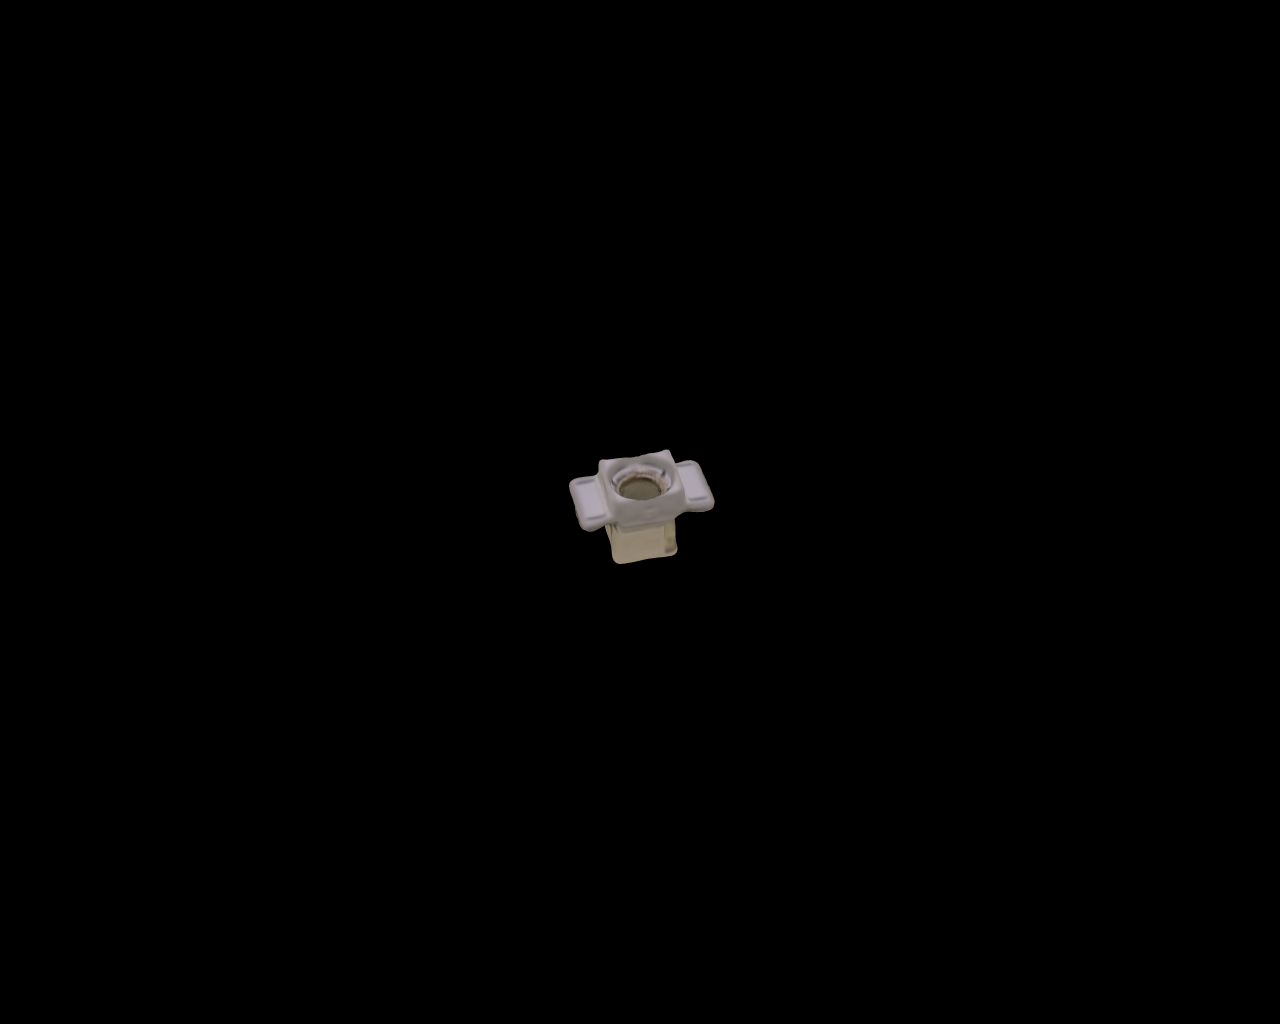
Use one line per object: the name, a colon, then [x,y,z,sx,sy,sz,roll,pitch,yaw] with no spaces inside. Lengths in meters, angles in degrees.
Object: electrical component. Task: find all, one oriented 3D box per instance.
electrical component: [0.001,-0.003,0.650,0.081,0.042,0.063,-9,-43,-8]
